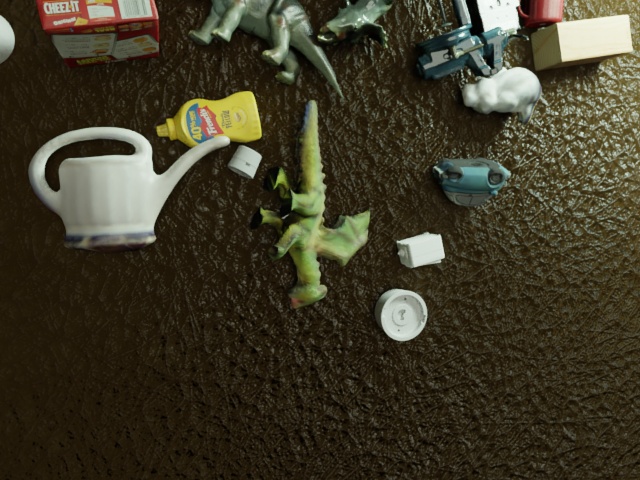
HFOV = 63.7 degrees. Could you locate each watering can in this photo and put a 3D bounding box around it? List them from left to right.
[{"bbox_3d":[-0.335,-0.091,0.926,0.348,0.104,0.223,-3,94,-9],"label":"watering can"}]

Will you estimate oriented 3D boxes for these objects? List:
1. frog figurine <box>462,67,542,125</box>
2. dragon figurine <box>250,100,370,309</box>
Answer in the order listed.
[{"bbox_3d":[0.402,-0.334,1.150,0.159,0.120,0.140,19,56,-9],"label":"frog figurine"},{"bbox_3d":[0.003,-0.053,1.063,0.241,0.123,0.411,21,89,-35],"label":"dragon figurine"}]
